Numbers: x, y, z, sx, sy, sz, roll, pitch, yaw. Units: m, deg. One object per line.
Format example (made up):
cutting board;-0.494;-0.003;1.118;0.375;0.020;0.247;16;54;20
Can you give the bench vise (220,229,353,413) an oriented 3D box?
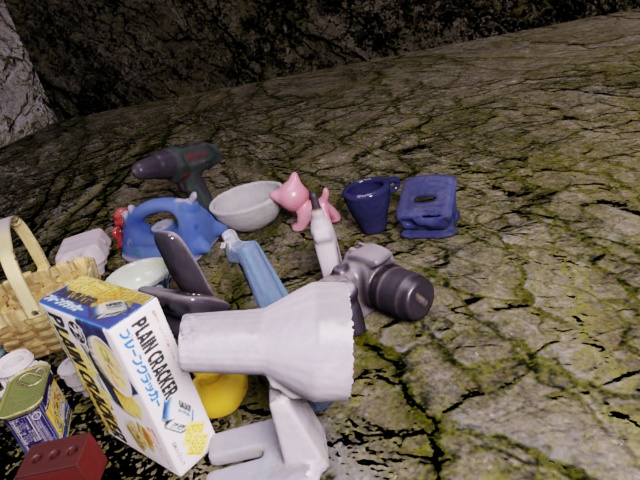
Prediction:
bench vise;-0.042;0.089;0.710;0.206;0.220;0.122;3;31;32

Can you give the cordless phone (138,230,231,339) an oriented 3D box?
cordless phone;-0.233;0.060;0.911;0.147;0.185;0.094;3;31;33

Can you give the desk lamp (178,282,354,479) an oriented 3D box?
desk lamp;-0.048;0.154;0.591;0.203;0.214;0.118;-15;26;1

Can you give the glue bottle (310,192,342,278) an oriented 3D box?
glue bottle;0.008;0.003;0.910;0.037;0.173;0.078;-13;26;3

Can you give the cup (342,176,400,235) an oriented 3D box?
cup;0.106;-0.065;1.087;0.118;0.095;0.091;-24;27;-17

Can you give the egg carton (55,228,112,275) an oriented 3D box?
egg carton;-0.512;0.033;1.248;0.107;0.069;0.150;-18;26;-7

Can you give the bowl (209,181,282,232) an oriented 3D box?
bowl;-0.151;-0.064;1.244;0.167;0.075;0.167;-12;26;6

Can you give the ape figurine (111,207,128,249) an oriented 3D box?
ape figurine;-0.445;-0.032;1.316;0.076;0.092;0.077;-31;30;-30

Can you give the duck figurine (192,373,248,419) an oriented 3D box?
duck figurine;-0.142;0.170;0.755;0.077;0.086;0.104;-15;26;-1

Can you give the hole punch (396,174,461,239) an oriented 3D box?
hole punch;0.197;-0.061;1.034;0.108;0.091;0.101;-1;29;26

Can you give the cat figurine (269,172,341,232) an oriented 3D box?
cat figurine;-0.032;-0.080;1.164;0.127;0.118;0.067;0;30;29

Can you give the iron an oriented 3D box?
iron;-0.330;-0.026;1.186;0.257;0.142;0.119;-4;28;22

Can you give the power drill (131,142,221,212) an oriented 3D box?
power drill;-0.293;-0.113;1.264;0.075;0.209;0.230;3;31;33

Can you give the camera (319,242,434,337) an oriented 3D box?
camera;0.082;0.069;0.823;0.143;0.101;0.136;-32;30;-31
